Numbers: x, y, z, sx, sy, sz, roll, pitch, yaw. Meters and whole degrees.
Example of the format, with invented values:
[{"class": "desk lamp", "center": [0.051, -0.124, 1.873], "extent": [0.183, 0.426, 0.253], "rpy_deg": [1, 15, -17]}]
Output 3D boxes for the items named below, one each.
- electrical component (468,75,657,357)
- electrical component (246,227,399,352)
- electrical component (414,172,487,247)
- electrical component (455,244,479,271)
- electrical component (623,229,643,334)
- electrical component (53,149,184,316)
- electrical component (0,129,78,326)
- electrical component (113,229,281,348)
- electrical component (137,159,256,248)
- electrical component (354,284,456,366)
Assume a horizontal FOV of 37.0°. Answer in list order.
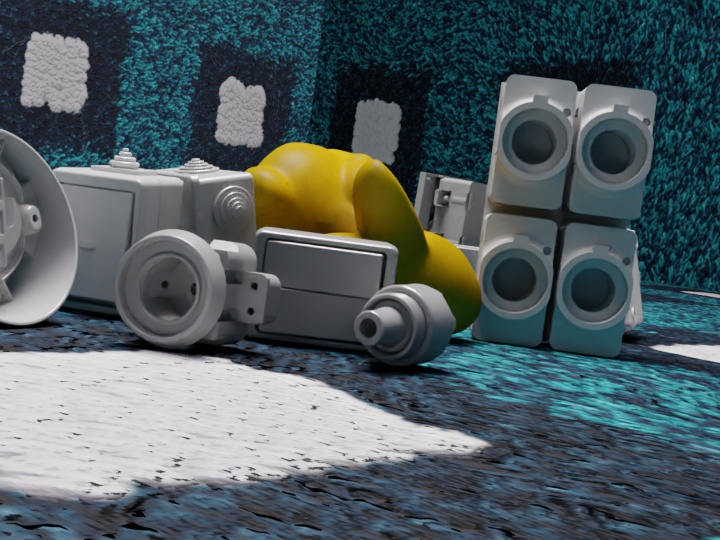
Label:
[{"class": "electrical component", "center": [0.143, -0.038, 0.768], "extent": [0.105, 0.186, 0.060], "rpy_deg": [8, 3, 4]}, {"class": "electrical component", "center": [-0.029, 0.010, 0.616], "extent": [0.096, 0.061, 0.061], "rpy_deg": [7, 3, -3]}, {"class": "electrical component", "center": [0.084, -0.026, 1.014], "extent": [0.063, 0.121, 0.079], "rpy_deg": [14, 6, 41]}, {"class": "electrical component", "center": [0.087, 0.010, 0.912], "extent": [0.108, 0.060, 0.108], "rpy_deg": [8, 3, 0]}, {"class": "electrical component", "center": [0.214, 0.008, 0.929], "extent": [0.048, 0.099, 0.100], "rpy_deg": [-5, -2, 21]}, {"class": "electrical component", "center": [-0.147, -0.024, 0.634], "extent": [0.062, 0.096, 0.061], "rpy_deg": [8, 7, 17]}, {"class": "electrical component", "center": [-0.193, -0.023, 0.542], "extent": [0.064, 0.099, 0.099], "rpy_deg": [2, 0, 26]}, {"class": "electrical component", "center": [-0.086, 0.010, 0.538], "extent": [0.078, 0.058, 0.057], "rpy_deg": [8, 1, 16]}, {"class": "electrical component", "center": [-0.109, -0.022, 0.704], "extent": [0.048, 0.099, 0.100], "rpy_deg": [-11, 14, -38]}, {"class": "electrical component", "center": [0.020, 0.029, 0.561], "extent": [0.043, 0.043, 0.062], "rpy_deg": [9, 5, 30]}]
